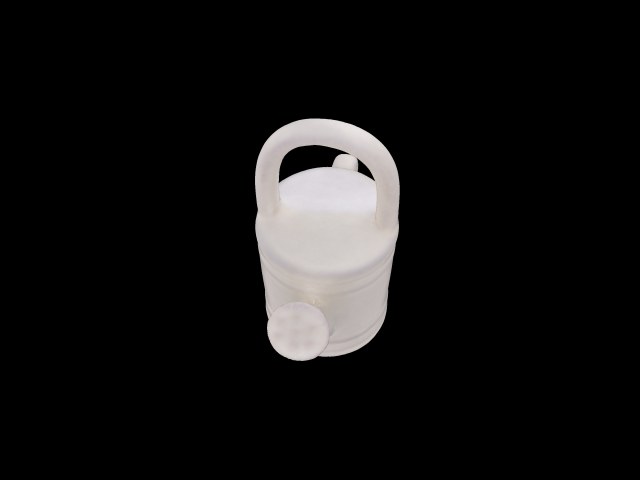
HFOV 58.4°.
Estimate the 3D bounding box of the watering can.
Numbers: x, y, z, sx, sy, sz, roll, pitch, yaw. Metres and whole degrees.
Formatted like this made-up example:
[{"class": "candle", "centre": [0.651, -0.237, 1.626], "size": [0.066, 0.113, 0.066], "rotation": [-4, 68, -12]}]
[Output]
[{"class": "watering can", "centre": [0.006, 0.002, 0.400], "size": [0.101, 0.194, 0.172], "rotation": [-8, 53, -6]}]
